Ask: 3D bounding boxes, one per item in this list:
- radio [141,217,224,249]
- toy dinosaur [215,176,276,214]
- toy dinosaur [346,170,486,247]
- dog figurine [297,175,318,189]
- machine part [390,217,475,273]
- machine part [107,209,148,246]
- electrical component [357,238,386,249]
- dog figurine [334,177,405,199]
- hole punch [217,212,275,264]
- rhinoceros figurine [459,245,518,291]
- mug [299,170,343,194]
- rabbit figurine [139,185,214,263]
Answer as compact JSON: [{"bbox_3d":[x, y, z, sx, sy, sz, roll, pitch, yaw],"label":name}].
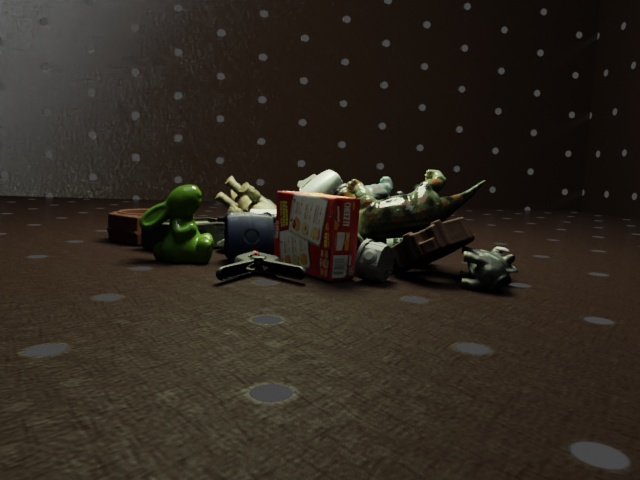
[{"bbox_3d":[-0.333,-0.016,1.393,0.131,0.073,0.229,7,9,36],"label":"radio"},{"bbox_3d":[-0.163,-0.073,1.514,0.198,0.105,0.472,32,5,-33],"label":"toy dinosaur"},{"bbox_3d":[0.183,-0.053,1.178,0.405,0.131,0.192,-13,43,7],"label":"toy dinosaur"},{"bbox_3d":[0.003,-0.091,1.549,0.121,0.172,0.190,51,3,26],"label":"dog figurine"},{"bbox_3d":[0.226,0.011,1.106,0.179,0.056,0.179,-21,-13,-5],"label":"machine part"},{"bbox_3d":[-0.466,-0.039,1.495,0.202,0.087,0.201,6,9,37],"label":"machine part"},{"bbox_3d":[0.157,-0.012,1.335,0.134,0.058,0.114,-4,-30,-10],"label":"electrical component"},{"bbox_3d":[0.130,-0.073,1.371,0.108,0.191,0.219,-47,-13,35],"label":"dog figurine"},{"bbox_3d":[-0.158,-0.002,1.205,0.142,0.115,0.092,0,16,-12],"label":"hole punch"},{"bbox_3d":[0.333,0.050,1.059,0.112,0.073,0.190,3,8,20],"label":"rhinoceros figurine"},{"bbox_3d":[0.002,-0.135,1.424,0.107,0.080,0.110,-43,37,-11],"label":"mug"},{"bbox_3d":[-0.314,-0.040,1.205,0.159,0.170,0.121,2,6,-3],"label":"rabbit figurine"}]
